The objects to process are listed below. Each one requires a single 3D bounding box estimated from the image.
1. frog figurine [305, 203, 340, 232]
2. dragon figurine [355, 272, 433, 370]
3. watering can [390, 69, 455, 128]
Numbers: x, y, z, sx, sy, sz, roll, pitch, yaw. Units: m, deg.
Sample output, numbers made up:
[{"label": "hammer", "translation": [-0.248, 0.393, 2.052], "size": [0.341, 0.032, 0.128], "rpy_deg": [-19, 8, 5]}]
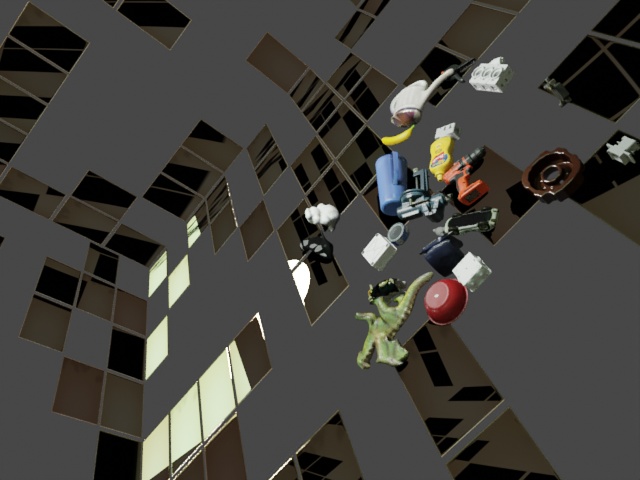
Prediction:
[{"label": "frog figurine", "translation": [0.007, -0.118, 2.349], "size": [0.158, 0.141, 0.121], "rpy_deg": [34, 118, -31]}, {"label": "dragon figurine", "translation": [0.246, 0.298, 1.694], "size": [0.121, 0.248, 0.403], "rpy_deg": [20, 132, -34]}, {"label": "watering can", "translation": [0.433, -0.623, 2.275], "size": [0.103, 0.345, 0.228], "rpy_deg": [32, 62, -30]}]
